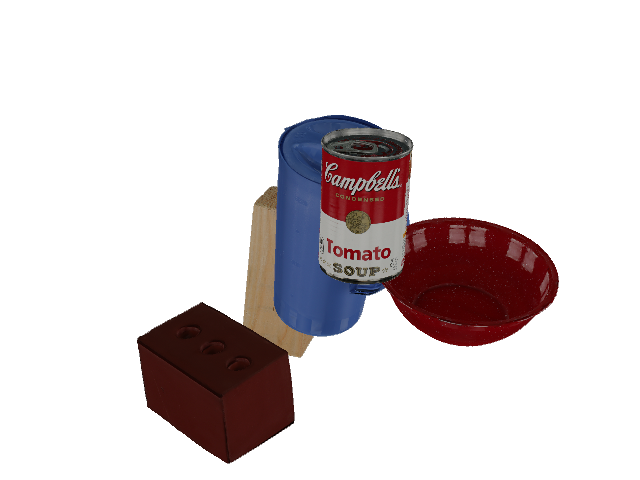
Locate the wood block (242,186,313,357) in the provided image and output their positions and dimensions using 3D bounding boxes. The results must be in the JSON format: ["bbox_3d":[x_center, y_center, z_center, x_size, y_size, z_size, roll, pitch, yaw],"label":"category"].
[{"bbox_3d":[-0.047,0.041,1.458,0.090,0.206,0.090,11,22,10],"label":"wood block"}]

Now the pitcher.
[{"bbox_3d":[0.016,-0.004,1.197,0.145,0.243,0.149,6,40,-1],"label":"pitcher"}]

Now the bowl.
[{"bbox_3d":[0.128,0.045,0.959,0.162,0.055,0.162,2,35,-2],"label":"bowl"}]

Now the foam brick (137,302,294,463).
[{"bbox_3d":[-0.061,0.081,0.618,0.078,0.051,0.052,25,40,37],"label":"foam brick"}]

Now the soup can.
[{"bbox_3d":[0.032,-0.027,0.804,0.068,0.102,0.068,2,24,-1],"label":"soup can"}]
